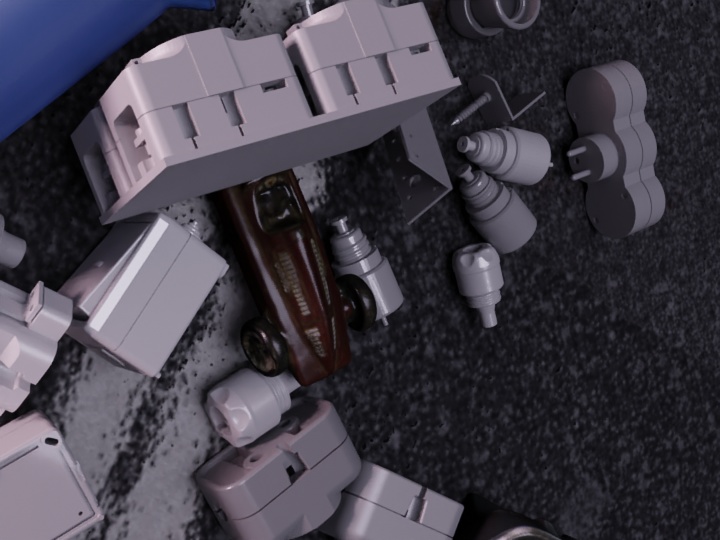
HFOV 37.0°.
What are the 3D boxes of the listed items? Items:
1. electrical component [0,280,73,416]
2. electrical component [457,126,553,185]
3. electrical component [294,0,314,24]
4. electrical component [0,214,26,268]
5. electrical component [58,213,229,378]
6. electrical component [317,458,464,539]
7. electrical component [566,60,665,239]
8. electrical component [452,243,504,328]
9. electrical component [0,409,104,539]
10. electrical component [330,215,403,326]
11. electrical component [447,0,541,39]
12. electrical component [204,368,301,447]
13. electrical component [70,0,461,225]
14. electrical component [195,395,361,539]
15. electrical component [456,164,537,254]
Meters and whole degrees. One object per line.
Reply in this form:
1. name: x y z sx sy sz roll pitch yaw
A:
1. electrical component: -0.201 0.036 0.581 0.057 0.058 0.078 30 111 -29
2. electrical component: 0.106 -0.087 0.800 0.078 0.040 0.040 7 88 -35
3. electrical component: -0.026 -0.137 0.706 0.040 0.040 0.078 -22 105 -32
4. electrical component: -0.213 -0.020 0.583 0.062 0.048 0.048 28 76 -39
5. electrical component: -0.129 0.005 0.630 0.061 0.062 0.096 40 71 -29
6. electrical component: 0.018 0.172 0.744 0.095 0.054 0.059 31 75 -32
7. electrical component: 0.191 -0.091 0.851 0.074 0.052 0.138 -21 104 -32
8. electrical component: 0.090 0.013 0.798 0.035 0.035 0.061 -24 109 -31
9. electrical component: -0.201 0.128 0.591 0.096 0.061 0.061 -30 109 -21
10. electrical component: 0.000 0.000 0.731 0.040 0.040 0.078 -33 110 -29
11. electrical component: 0.096 -0.192 0.779 0.045 0.055 0.045 -2 93 -35
12. electrical component: -0.065 0.081 0.689 0.062 0.043 0.043 -31 109 -31
13. electrical component: -0.054 -0.092 0.595 0.186 0.105 0.060 -21 88 -33
14. electrical component: -0.050 0.133 0.695 0.095 0.054 0.059 -36 111 -28
15. electrical component: 0.098 -0.047 0.796 0.078 0.040 0.040 48 67 -27
